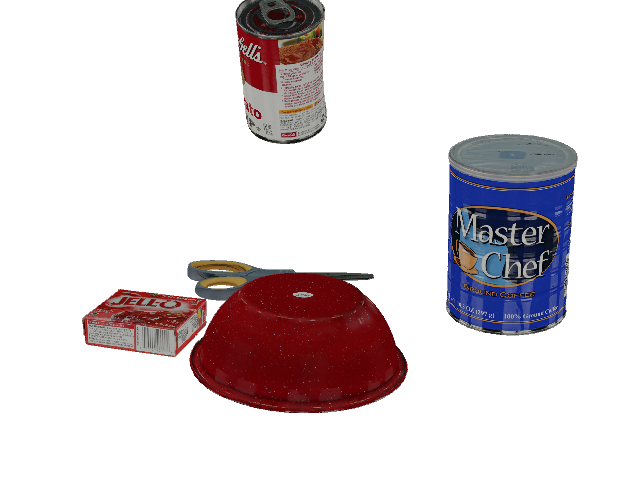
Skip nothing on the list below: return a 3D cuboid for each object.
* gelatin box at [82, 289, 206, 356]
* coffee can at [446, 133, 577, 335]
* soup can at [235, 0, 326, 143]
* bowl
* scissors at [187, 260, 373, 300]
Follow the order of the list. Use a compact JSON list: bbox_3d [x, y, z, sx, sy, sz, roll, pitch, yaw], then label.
[{"bbox_3d":[-0.155,0.071,0.949,0.089,0.030,0.073,6,19,15],"label":"gelatin box"},{"bbox_3d":[0.157,-0.007,0.887,0.103,0.140,0.103,-2,23,0],"label":"coffee can"},{"bbox_3d":[-0.029,-0.136,0.838,0.068,0.102,0.068,-1,43,1],"label":"soup can"},{"bbox_3d":[-0.014,0.065,0.781,0.162,0.055,0.162,3,19,-1],"label":"bowl"},{"bbox_3d":[-0.047,0.046,1.139,0.202,0.016,0.096,5,21,6],"label":"scissors"}]
